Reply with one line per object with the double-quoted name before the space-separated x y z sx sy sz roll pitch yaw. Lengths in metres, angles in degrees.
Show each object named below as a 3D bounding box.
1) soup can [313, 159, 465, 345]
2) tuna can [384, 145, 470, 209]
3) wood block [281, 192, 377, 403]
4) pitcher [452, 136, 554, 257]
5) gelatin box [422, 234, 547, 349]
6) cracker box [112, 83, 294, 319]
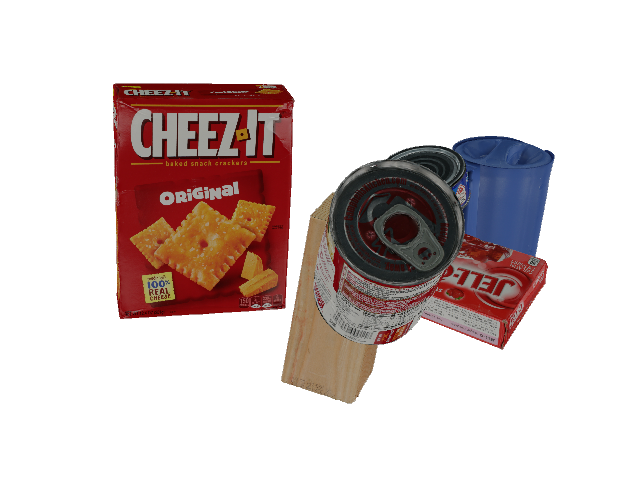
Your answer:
"soup can" 0.033 0.010 0.570 0.068 0.068 0.102 0 -23 -6
"tuna can" 0.094 -0.052 0.987 0.086 0.034 0.086 -9 36 7
"wood block" 0.025 0.064 1.197 0.090 0.206 0.090 16 23 13
"pitcher" 0.227 -0.010 1.441 0.149 0.243 0.145 4 23 4
"gelatin box" 0.108 0.031 0.768 0.089 0.030 0.073 20 45 25
"cracker box" -0.112 -0.037 1.009 0.164 0.214 0.072 -2 20 -13
